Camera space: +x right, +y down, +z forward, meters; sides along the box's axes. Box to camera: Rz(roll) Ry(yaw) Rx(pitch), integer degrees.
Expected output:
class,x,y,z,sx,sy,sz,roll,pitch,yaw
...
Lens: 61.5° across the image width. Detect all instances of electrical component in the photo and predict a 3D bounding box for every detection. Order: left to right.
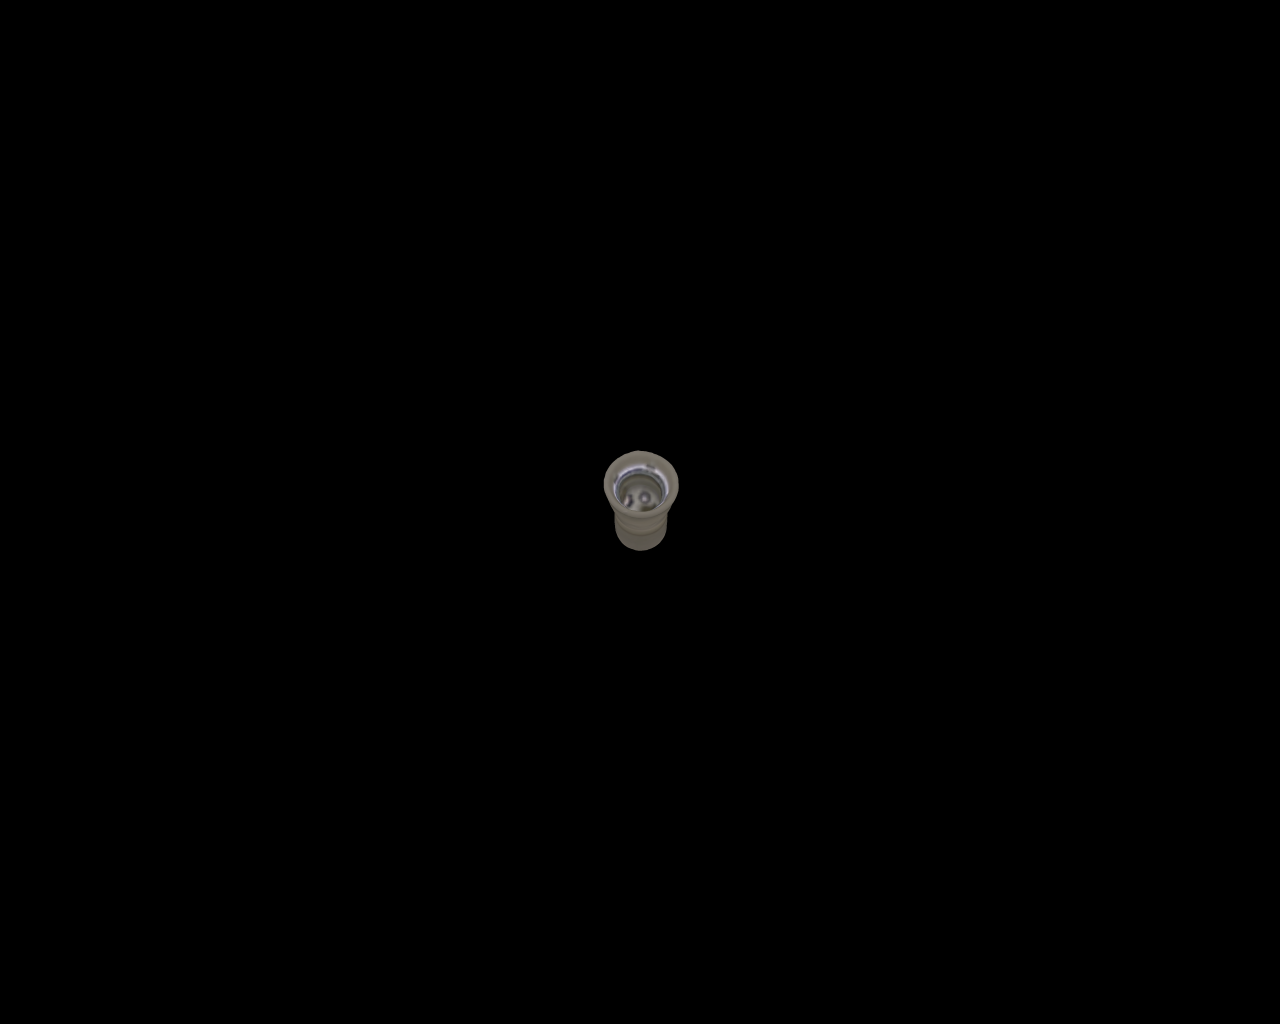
class,x,y,z,sx,sy,sz,roll,pitch,yaw
electrical component,0.001,-0.003,0.650,0.044,0.044,0.065,0,-27,0
